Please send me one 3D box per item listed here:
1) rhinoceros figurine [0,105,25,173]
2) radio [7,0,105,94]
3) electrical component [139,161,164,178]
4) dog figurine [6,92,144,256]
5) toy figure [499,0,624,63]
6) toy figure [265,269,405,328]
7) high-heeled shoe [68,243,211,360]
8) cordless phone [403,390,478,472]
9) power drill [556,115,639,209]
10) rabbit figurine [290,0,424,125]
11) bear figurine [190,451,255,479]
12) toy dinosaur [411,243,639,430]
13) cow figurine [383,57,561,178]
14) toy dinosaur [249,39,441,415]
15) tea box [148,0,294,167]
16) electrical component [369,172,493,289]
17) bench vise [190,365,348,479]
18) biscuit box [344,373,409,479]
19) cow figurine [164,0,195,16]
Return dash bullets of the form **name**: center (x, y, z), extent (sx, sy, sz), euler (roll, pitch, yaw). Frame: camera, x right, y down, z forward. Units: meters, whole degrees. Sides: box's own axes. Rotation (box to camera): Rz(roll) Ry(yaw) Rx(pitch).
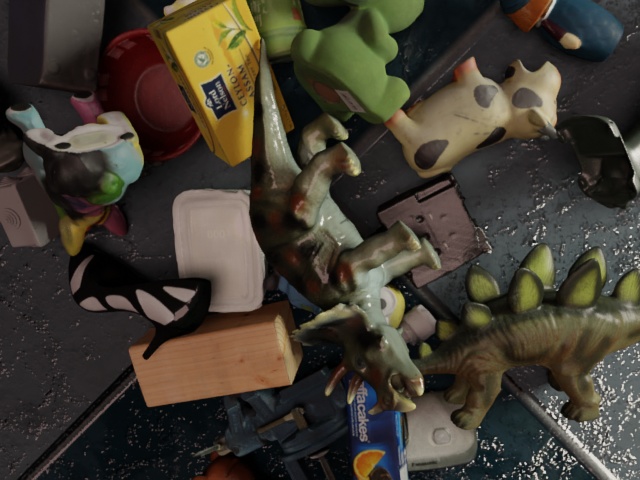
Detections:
- **rhinoceros figurine**: center (-0.457, -0.175, 0.707), extent (0.073, 0.112, 0.190), euler (-31, 83, -14)
- **radio**: center (-0.316, -0.294, 0.644), extent (0.131, 0.073, 0.229), euler (23, 110, 41)
- **electrical component**: center (-0.261, -0.114, 0.733), extent (0.094, 0.021, 0.063), euler (-12, 100, 11)
- **dog figurine**: center (-0.283, -0.060, 0.664), extent (0.192, 0.108, 0.219), euler (39, 143, 30)
- **toy figure**: center (0.259, -0.252, 0.601), extent (0.154, 0.064, 0.057), euler (29, 125, 1)
- **toy figure**: center (0.023, 0.066, 0.702), extent (0.180, 0.089, 0.082), euler (20, 118, 13)
- **high-heeled shoe**: center (-0.244, 0.042, 0.707), extent (0.249, 0.086, 0.145), euler (44, 107, 23)
- **cordless phone**: center (0.125, 0.209, 0.723), extent (0.147, 0.088, 0.184), euler (-12, 87, 12)
- **power drill**: center (0.359, -0.145, 0.579), extent (0.207, 0.086, 0.231), euler (-33, 105, -18)
- **rabbit figurine**: center (0.043, -0.240, 0.613), extent (0.159, 0.121, 0.170), euler (38, 80, -28)
- **bear figurine**: center (-0.101, 0.400, 0.777), extent (0.196, 0.120, 0.131), euler (25, 109, 4)
- **toy dinosaur**: center (0.289, 0.109, 0.644), extent (0.472, 0.105, 0.198), euler (-8, 106, -7)
- **cow figurine**: center (0.187, -0.141, 0.627), extent (0.195, 0.085, 0.127), euler (-31, 91, 12)
- **toy dinosaur**: center (-0.006, -0.006, 0.601), extent (0.192, 0.131, 0.405), euler (-37, 81, 12)
- **tea box**: center (-0.108, -0.183, 0.617), extent (0.098, 0.068, 0.169), euler (-37, 132, -15)
- **electrical component**: center (0.132, -0.008, 0.679), extent (0.134, 0.058, 0.115), euler (-29, 95, 13)
- **bench vise**: center (-0.029, 0.290, 0.732), extent (0.224, 0.129, 0.240), euler (-28, 82, 0)
- **biscuit box**: center (0.071, 0.254, 0.666), extent (0.063, 0.059, 0.202), euler (-7, 78, 16)
- **cow figurine**: center (-0.141, -0.293, 0.654), extent (0.098, 0.068, 0.167), euler (-32, 97, 8)
